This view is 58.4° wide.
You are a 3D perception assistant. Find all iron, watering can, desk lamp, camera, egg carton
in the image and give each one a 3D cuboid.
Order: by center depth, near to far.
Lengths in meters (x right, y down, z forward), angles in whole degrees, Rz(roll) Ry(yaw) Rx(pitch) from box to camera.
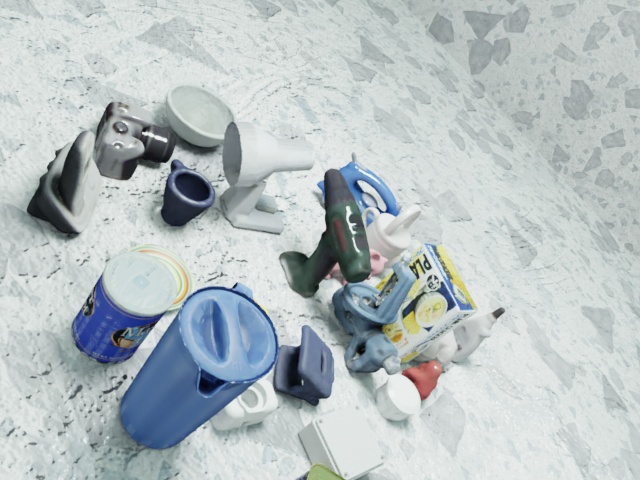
[{"bbox_3d":[-0.341,-0.188,1.075,0.137,0.100,0.143,17,43,-32],"label":"camera"},{"bbox_3d":[-0.118,-0.127,1.131,0.204,0.213,0.117,9,48,-39],"label":"desk lamp"},{"bbox_3d":[0.241,0.205,1.264,0.107,0.069,0.150,21,41,-28],"label":"egg carton"},{"bbox_3d":[0.164,-0.006,1.297,0.173,0.193,0.101,42,36,-2],"label":"watering can"},{"bbox_3d":[0.124,-0.090,1.388,0.258,0.141,0.119,42,36,-2],"label":"iron"}]

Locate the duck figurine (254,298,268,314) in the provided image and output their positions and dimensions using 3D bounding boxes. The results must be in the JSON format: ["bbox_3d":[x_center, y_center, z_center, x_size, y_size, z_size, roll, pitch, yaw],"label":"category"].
[{"bbox_3d":[-0.118,0.146,0.962,0.078,0.086,0.104,16,44,-33],"label":"duck figurine"}]

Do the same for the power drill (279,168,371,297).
[{"bbox_3d":[0.010,0.004,1.126,0.076,0.208,0.229,4,51,-42],"label":"power drill"}]

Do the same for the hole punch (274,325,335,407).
[{"bbox_3d":[-0.014,0.215,0.989,0.101,0.091,0.108,28,38,-21],"label":"hole punch"}]

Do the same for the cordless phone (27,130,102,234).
[{"bbox_3d":[-0.373,-0.114,0.895,0.094,0.184,0.147,23,40,-26],"label":"cordless phone"}]

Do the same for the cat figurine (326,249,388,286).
[{"bbox_3d":[0.080,0.048,1.226,0.128,0.117,0.067,27,39,-21],"label":"cat figurine"}]

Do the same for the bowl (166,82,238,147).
[{"bbox_3d":[-0.265,-0.258,1.240,0.168,0.074,0.167,26,39,-23],"label":"bowl"}]

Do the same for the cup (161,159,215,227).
[{"bbox_3d":[-0.258,-0.080,1.050,0.092,0.094,0.117,-10,61,-48],"label":"cup"}]

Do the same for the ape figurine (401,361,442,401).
[{"bbox_3d":[0.209,0.274,1.144,0.078,0.092,0.076,33,37,-14],"label":"ape figurine"}]

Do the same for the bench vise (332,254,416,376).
[{"bbox_3d":[0.127,0.141,1.089,0.122,0.219,0.207,-10,61,-48],"label":"bench vise"}]

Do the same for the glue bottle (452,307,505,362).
[{"bbox_3d":[0.348,0.201,1.281,0.037,0.173,0.078,12,46,-36],"label":"glue bottle"}]
